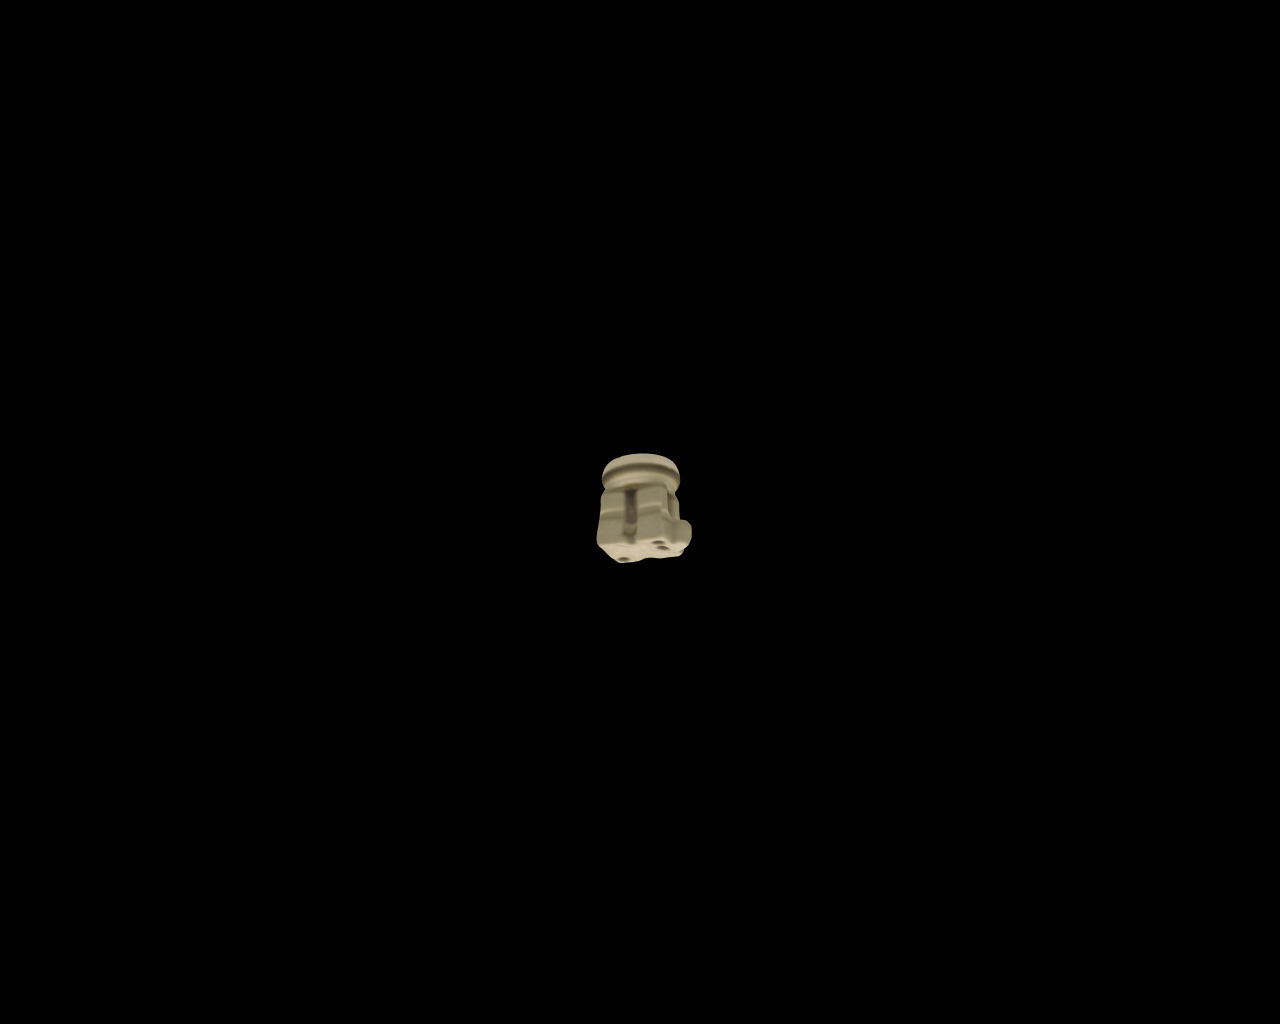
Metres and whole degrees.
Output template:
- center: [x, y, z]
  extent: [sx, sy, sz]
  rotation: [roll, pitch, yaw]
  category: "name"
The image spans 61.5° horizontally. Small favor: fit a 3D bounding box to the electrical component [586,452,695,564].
- center: [0.001, -0.003, 0.650]
  extent: [0.066, 0.055, 0.048]
  rotation: [-8, -24, 18]
  category: "electrical component"
